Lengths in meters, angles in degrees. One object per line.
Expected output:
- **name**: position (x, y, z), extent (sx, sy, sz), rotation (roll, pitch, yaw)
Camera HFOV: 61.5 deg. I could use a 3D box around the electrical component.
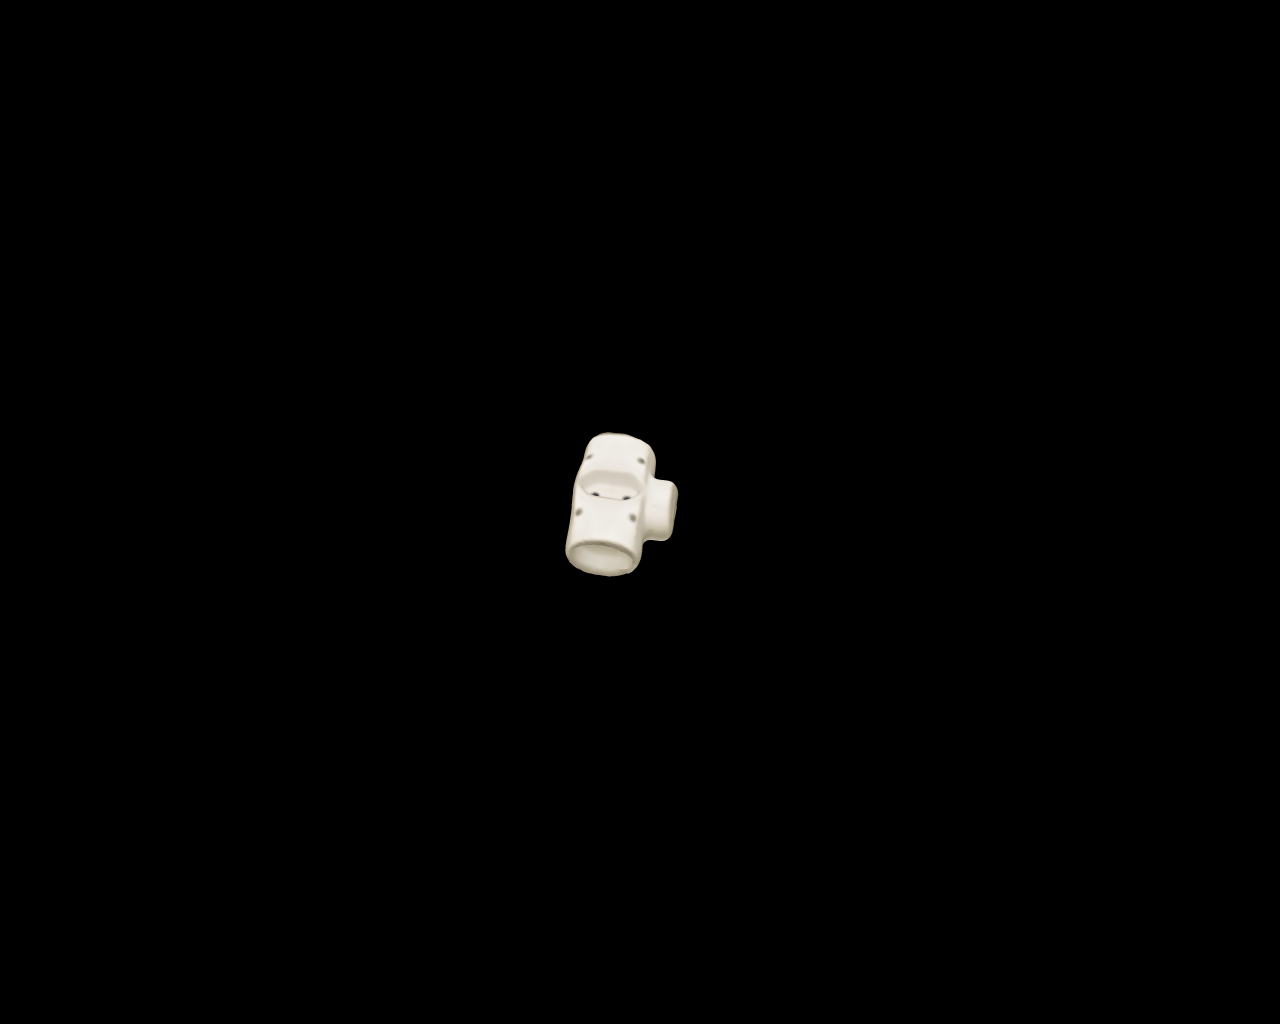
- **electrical component**: position (0.001, -0.003, 0.650), extent (0.079, 0.077, 0.043), rotation (7, -32, 5)
